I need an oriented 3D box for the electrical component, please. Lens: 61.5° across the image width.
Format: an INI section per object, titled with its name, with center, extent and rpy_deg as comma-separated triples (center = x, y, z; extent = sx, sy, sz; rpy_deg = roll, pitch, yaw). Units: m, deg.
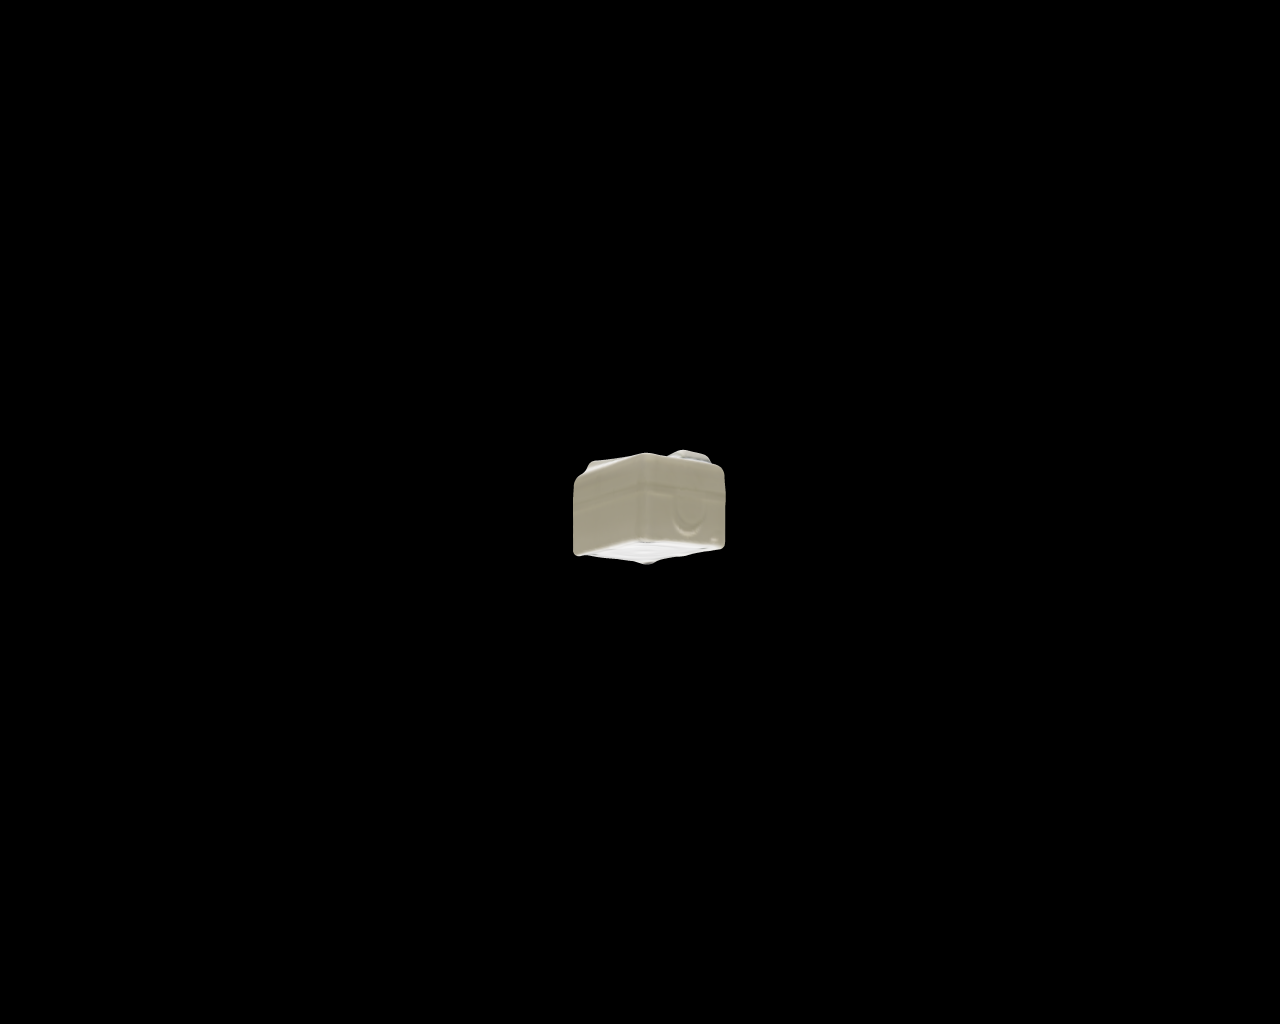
[electrical component]
center = 0.001, -0.003, 0.650
extent = 0.062, 0.061, 0.096
rpy_deg = 8, -14, -35
